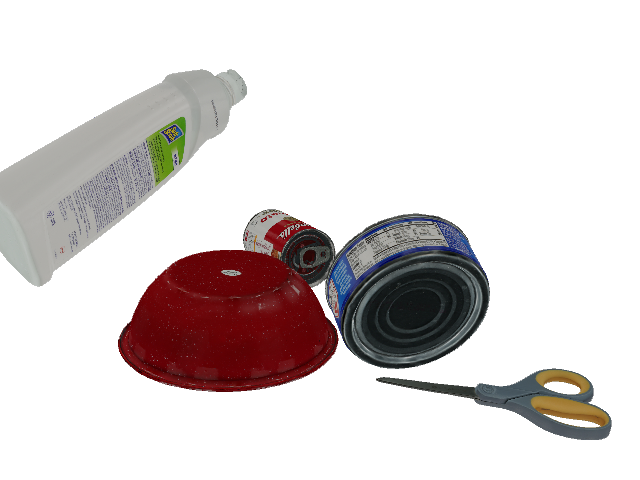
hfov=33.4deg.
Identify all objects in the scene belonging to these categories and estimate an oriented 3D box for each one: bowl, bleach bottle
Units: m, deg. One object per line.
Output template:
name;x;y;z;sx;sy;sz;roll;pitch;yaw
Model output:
bowl;-0.066;0.048;0.776;0.162;0.055;0.162;1;21;-1
bleach bottle;-0.165;-0.070;0.918;0.250;0.102;0.068;-37;61;-26

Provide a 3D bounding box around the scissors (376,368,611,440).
scissors;0.157;0.128;0.943;0.202;0.016;0.096;16;28;14

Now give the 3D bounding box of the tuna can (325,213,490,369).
tuna can;0.048;0.029;0.581;0.086;0.086;0.034;0;38;-18

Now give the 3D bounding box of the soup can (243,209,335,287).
soup can;-0.037;0.008;1.203;0.068;0.068;0.102;0;15;-29
